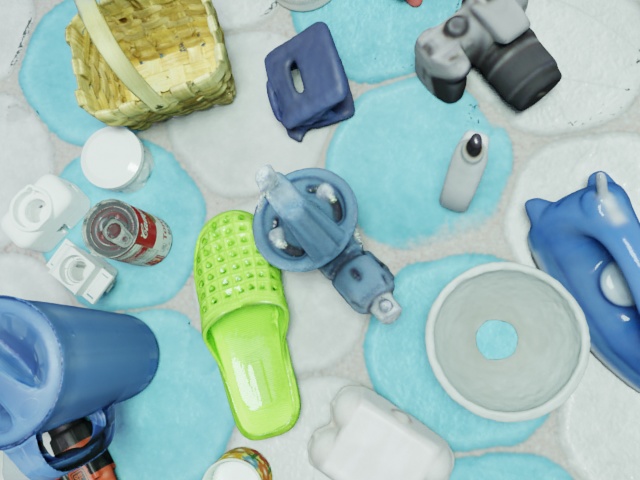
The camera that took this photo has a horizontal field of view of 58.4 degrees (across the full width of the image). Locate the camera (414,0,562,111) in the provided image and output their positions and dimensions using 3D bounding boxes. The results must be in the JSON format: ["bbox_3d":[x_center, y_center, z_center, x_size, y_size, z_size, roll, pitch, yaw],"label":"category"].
[{"bbox_3d":[0.201,-0.213,0.662,0.143,0.101,0.136,-36,79,2],"label":"camera"}]

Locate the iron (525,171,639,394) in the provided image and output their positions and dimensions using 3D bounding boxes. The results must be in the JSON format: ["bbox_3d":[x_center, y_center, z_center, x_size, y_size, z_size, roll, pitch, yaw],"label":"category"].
[{"bbox_3d":[0.316,0.050,0.587,0.118,0.141,0.258,-24,79,4],"label":"iron"}]

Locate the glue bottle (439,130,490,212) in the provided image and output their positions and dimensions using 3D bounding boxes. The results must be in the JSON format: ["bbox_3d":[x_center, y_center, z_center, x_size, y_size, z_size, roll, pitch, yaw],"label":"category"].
[{"bbox_3d":[0.158,-0.082,0.612,0.037,0.173,0.078,17,84,10],"label":"glue bottle"}]

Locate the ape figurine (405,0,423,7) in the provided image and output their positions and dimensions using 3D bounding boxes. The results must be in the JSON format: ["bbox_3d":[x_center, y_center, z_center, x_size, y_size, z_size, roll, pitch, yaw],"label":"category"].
[{"bbox_3d":[0.114,-0.345,0.697,0.078,0.092,0.076,-29,79,3],"label":"ape figurine"}]

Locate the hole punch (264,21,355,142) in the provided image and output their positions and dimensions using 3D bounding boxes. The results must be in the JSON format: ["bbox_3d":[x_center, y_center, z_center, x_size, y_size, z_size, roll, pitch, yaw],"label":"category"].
[{"bbox_3d":[-0.016,-0.190,0.693,0.101,0.091,0.108,-18,80,5],"label":"hole punch"}]

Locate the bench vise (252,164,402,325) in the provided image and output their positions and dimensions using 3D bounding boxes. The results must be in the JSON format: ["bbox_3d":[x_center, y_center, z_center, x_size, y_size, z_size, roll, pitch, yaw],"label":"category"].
[{"bbox_3d":[0.012,-0.008,0.597,0.207,0.220,0.121,29,87,11],"label":"bench vise"}]

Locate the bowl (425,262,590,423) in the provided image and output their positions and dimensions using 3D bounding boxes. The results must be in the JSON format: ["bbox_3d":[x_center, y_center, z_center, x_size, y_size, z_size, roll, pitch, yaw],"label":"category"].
[{"bbox_3d":[0.198,0.109,0.628,0.167,0.075,0.167,-1,82,8],"label":"bowl"}]

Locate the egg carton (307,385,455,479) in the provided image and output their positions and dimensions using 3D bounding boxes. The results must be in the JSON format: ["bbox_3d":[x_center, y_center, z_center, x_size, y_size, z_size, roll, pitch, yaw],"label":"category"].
[{"bbox_3d":[0.067,0.235,0.631,0.150,0.069,0.107,30,87,11],"label":"egg carton"}]

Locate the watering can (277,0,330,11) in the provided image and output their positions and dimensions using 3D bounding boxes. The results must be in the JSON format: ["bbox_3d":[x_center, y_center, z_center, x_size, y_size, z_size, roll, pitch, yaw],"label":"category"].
[{"bbox_3d":[-0.041,-0.362,0.669,0.172,0.194,0.101,-14,80,6],"label":"watering can"}]

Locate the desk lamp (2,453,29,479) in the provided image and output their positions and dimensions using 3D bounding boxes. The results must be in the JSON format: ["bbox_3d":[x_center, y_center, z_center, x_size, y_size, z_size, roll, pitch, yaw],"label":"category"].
[{"bbox_3d":[-0.407,0.184,0.629,0.117,0.213,0.203,-3,81,8],"label":"desk lamp"}]
